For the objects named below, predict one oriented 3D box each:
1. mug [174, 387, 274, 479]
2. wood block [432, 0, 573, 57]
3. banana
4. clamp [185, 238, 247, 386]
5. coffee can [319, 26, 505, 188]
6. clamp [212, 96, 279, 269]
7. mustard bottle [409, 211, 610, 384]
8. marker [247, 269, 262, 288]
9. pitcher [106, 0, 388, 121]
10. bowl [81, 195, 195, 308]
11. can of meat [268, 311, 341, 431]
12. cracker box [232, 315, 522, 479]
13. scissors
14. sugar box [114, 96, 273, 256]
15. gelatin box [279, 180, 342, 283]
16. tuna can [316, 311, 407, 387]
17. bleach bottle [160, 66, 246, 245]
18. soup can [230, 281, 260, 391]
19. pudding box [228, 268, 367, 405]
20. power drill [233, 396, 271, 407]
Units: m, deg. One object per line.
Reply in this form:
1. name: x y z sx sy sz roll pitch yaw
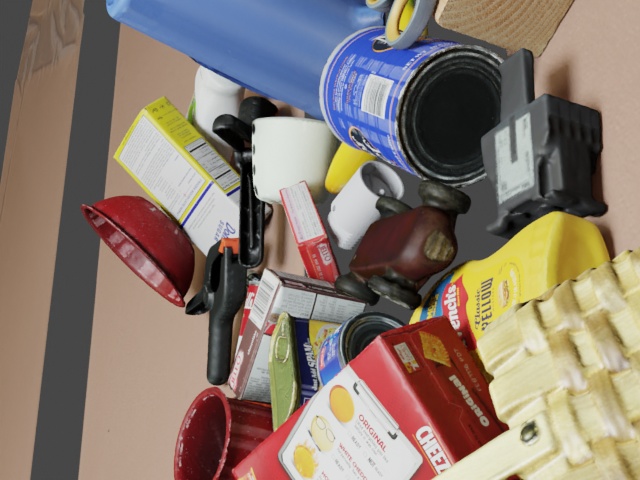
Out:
1. mug: -0.064 0.184 0.856 0.093 0.081 0.117 -1 73 60
2. wood block: 0.112 -0.234 0.804 0.090 0.090 0.206 -62 30 29
3. banana: 0.053 -0.120 0.937 0.069 0.037 0.198 -96 28 -70
4. clamp: -0.112 0.058 1.152 0.120 0.039 0.172 51 134 45
5. coffee can: 0.073 -0.104 0.808 0.140 0.102 0.103 35 110 63
6. clamp: -0.069 -0.079 1.102 0.210 0.036 0.164 -75 -20 -65
7. mustard bottle: 0.110 0.057 0.708 0.192 0.058 0.096 -35 47 55
8. marker: -0.053 0.054 1.086 0.121 0.020 0.020 31 106 64
9. pitcher: -0.071 -0.205 0.987 0.149 0.242 0.145 -61 26 18
10. bowl: -0.193 0.002 1.201 0.055 0.162 0.162 -46 21 -15
11. can of meat: 0.008 0.110 0.846 0.102 0.083 0.057 -98 23 -48
12. cracker box: 0.047 0.173 0.704 0.164 0.071 0.214 59 137 17
13. scissors: 0.087 -0.204 0.714 0.202 0.016 0.096 -39 46 53
14. sugar box: -0.140 -0.063 1.170 0.048 0.176 0.093 -41 -5 -45
15. gelatin box: -0.006 0.001 0.962 0.089 0.030 0.073 -112 2 -50
16. tuna can: 0.042 0.097 0.796 0.034 0.086 0.086 -47 38 44
17. bleach bottle: -0.127 -0.117 1.217 0.102 0.068 0.251 -104 27 -45
18. soup can: -0.042 0.094 0.987 0.069 0.068 0.102 -2 76 64
19. pudding box: -0.019 0.089 0.919 0.039 0.089 0.113 42 115 60
20. power drill: -0.045 0.230 0.947 0.188 0.057 0.184 24 96 61
